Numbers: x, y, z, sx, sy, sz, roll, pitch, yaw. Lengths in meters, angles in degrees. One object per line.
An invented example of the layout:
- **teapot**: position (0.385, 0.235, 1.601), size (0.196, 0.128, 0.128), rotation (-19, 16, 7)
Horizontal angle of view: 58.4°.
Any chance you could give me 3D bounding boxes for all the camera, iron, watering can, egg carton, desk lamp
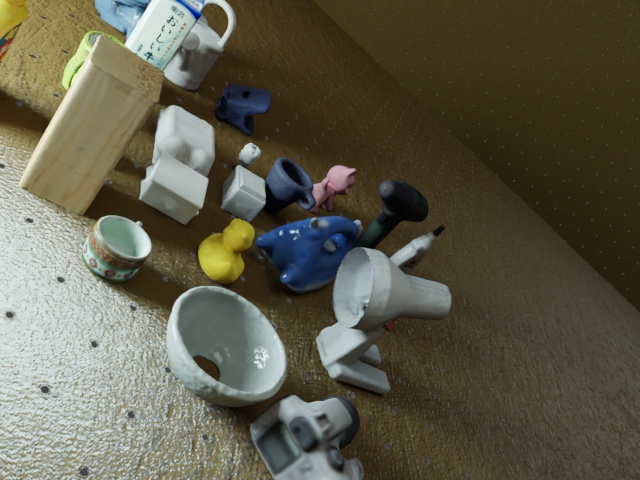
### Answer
- **camera**: position (0.009, 0.254, 0.723), size (0.143, 0.100, 0.137), rotation (54, 28, 19)
- **iron**: position (0.009, 0.004, 1.033), size (0.118, 0.141, 0.259), rotation (53, 28, 17)
- **watering can**: position (-0.251, -0.418, 1.205), size (0.101, 0.193, 0.172), rotation (28, 31, -30)
- **egg carton**: position (-0.239, -0.170, 1.009), size (0.107, 0.069, 0.150), rotation (27, 32, -32)
- **desk lamp**: position (0.087, 0.123, 0.894), size (0.204, 0.213, 0.117), rotation (26, 32, -33)

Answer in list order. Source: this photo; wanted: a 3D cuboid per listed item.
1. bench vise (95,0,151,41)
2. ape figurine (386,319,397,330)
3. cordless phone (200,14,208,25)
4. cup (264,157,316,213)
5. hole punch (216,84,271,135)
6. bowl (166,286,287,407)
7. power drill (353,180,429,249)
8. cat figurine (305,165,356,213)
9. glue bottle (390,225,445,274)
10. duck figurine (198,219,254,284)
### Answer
- **bench vise**: position (-0.333, -0.484, 1.154), size (0.207, 0.219, 0.121), rotation (42, 27, -6)
- **ape figurine**: position (0.150, 0.119, 1.123), size (0.076, 0.092, 0.078), rotation (54, 28, 18)
- **cordless phone**: position (-0.301, -0.534, 1.309), size (0.148, 0.184, 0.094), rotation (14, 40, -46)
- **cup**: position (-0.065, -0.088, 1.110), size (0.117, 0.094, 0.092), rotation (52, 27, 15)
- **hole punch**: position (-0.169, -0.305, 1.275), size (0.101, 0.091, 0.108), rotation (31, 29, -25)
- **bowl**: position (-0.127, 0.144, 0.716), size (0.168, 0.074, 0.167), rotation (34, 29, -21)
- **power drill**: position (0.128, -0.038, 1.186), size (0.230, 0.208, 0.075), rotation (-3, 53, -56)
- **cat figurine**: position (0.028, -0.124, 1.267), size (0.067, 0.117, 0.128), rotation (50, 27, 11)
- **glue bottle**: position (0.207, 0.025, 1.246), size (0.078, 0.173, 0.037), rotation (5, 47, -52)
- **duck figurine**: position (-0.136, 0.010, 0.882), size (0.078, 0.086, 0.104), rotation (31, 30, -25)
